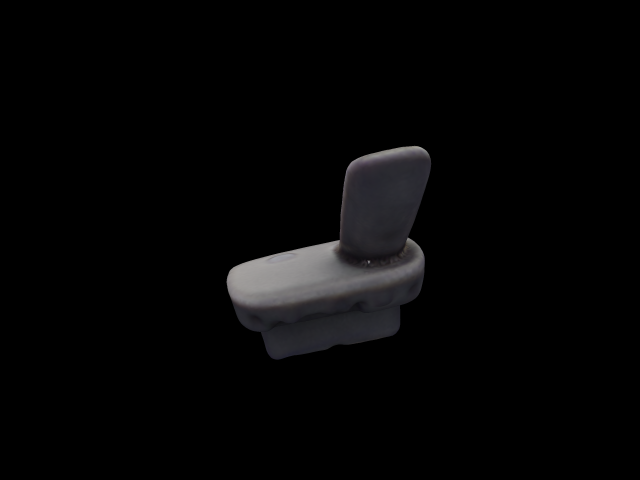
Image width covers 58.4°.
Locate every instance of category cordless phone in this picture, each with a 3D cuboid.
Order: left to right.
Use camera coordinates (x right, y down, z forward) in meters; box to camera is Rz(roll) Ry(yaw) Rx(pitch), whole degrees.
[{"bbox_3d":[0.004,0.001,0.400,0.147,0.185,0.094,-15,58,-9],"label":"cordless phone"}]
